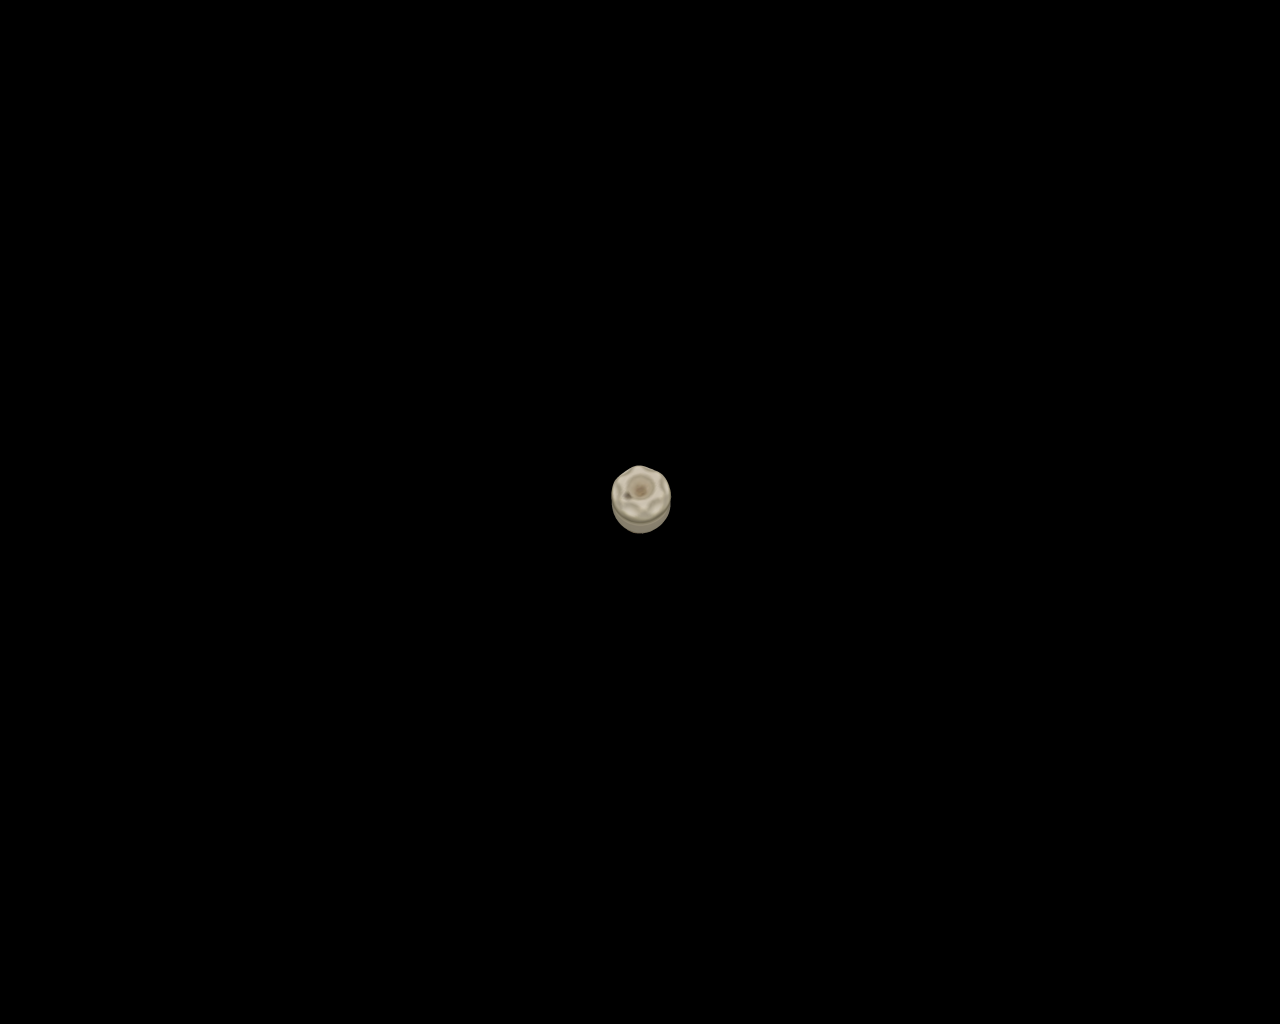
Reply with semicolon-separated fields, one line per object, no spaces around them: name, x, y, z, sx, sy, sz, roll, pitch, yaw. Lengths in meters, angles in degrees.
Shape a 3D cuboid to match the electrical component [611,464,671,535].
electrical component;0.001;-0.003;0.650;0.035;0.035;0.061;0;-24;0
